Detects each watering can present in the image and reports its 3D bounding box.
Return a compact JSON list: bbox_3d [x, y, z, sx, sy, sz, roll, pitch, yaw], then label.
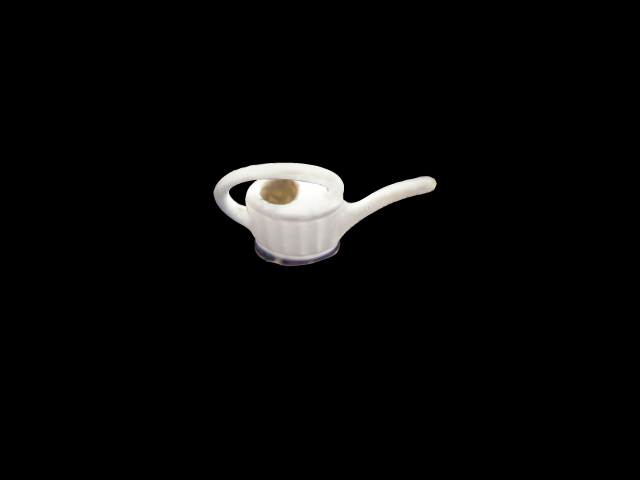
[{"bbox_3d":[0.003,-0.043,0.850,0.348,0.106,0.219,3,-34,2],"label":"watering can"}]
